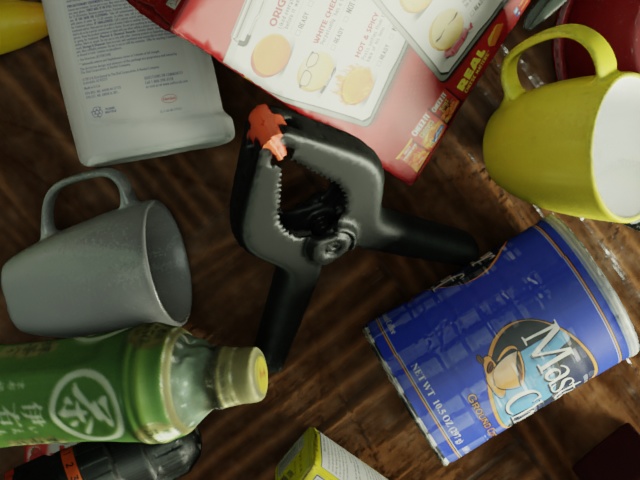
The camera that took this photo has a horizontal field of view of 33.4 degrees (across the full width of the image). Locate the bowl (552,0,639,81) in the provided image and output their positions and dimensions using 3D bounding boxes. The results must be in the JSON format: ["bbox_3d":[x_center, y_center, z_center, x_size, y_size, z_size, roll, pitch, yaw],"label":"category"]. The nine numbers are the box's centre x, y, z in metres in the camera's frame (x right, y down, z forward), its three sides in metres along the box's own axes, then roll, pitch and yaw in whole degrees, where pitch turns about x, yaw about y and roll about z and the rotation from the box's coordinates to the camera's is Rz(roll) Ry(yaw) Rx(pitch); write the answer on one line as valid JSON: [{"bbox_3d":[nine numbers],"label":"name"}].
[{"bbox_3d":[0.235,-0.125,0.680,0.162,0.055,0.162,0,97,-2],"label":"bowl"}]

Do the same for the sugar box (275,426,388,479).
[{"bbox_3d":[0.052,0.196,0.692,0.176,0.093,0.048,38,95,-5],"label":"sugar box"}]

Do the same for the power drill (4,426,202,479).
[{"bbox_3d":[-0.138,0.216,0.683,0.184,0.057,0.187,-23,112,-8],"label":"power drill"}]

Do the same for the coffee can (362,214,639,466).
[{"bbox_3d":[0.112,0.063,0.674,0.140,0.103,0.103,-31,96,2],"label":"coffee can"}]

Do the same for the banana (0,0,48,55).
[{"bbox_3d":[-0.258,-0.097,0.683,0.198,0.037,0.069,-43,125,6],"label":"banana"}]

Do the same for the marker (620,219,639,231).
[{"bbox_3d":[0.214,-0.014,0.710,0.121,0.020,0.020,22,95,-4],"label":"marker"}]

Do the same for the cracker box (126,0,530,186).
[{"bbox_3d":[0.018,-0.149,0.609,0.213,0.072,0.164,28,97,-45],"label":"cracker box"}]

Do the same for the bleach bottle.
[{"bbox_3d":[-0.125,-0.176,0.663,0.102,0.068,0.251,-11,93,-9],"label":"bleach bottle"}]

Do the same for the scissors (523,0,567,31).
[{"bbox_3d":[0.180,-0.214,0.662,0.201,0.016,0.096,-32,87,-15],"label":"scissors"}]

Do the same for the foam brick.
[{"bbox_3d":[0.209,0.165,0.701,0.053,0.078,0.051,-40,97,4],"label":"foam brick"}]

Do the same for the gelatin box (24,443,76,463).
[{"bbox_3d":[-0.159,0.142,0.712,0.073,0.030,0.089,5,96,-2],"label":"gelatin box"}]

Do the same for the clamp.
[{"bbox_3d":[-0.004,0.001,0.644,0.164,0.036,0.209,-34,140,6],"label":"clamp"}]
